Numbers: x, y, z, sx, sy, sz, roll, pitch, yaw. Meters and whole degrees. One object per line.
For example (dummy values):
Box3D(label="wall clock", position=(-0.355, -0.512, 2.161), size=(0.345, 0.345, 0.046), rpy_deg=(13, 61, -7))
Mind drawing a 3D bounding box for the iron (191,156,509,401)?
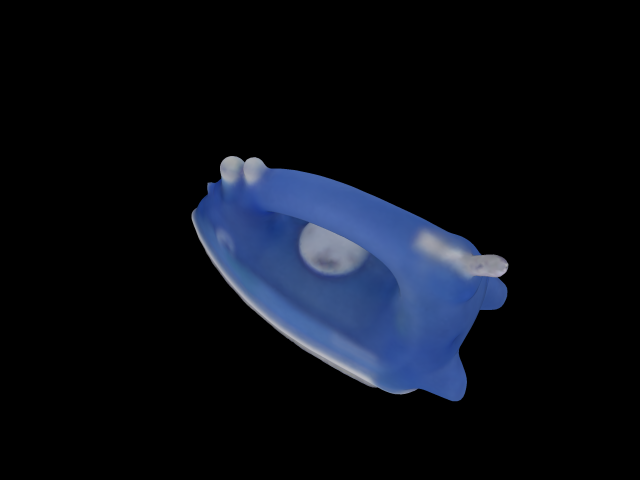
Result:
Box3D(label="iron", position=(0.004, 0.001, 0.400), size=(0.257, 0.141, 0.119), rpy_deg=(25, 63, 14))
